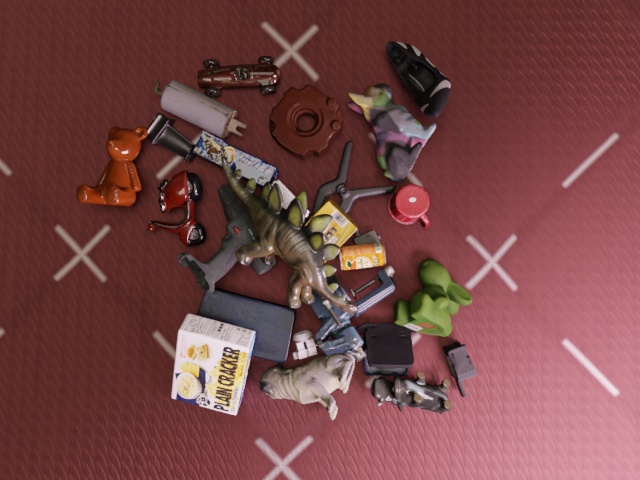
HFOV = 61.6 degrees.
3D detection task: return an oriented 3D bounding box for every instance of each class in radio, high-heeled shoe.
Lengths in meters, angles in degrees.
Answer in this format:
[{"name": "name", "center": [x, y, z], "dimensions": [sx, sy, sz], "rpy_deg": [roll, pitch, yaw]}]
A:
[{"name": "radio", "center": [-0.175, 0.197, 1.261], "dimensions": [0.230, 0.073, 0.131], "rpy_deg": [14, 86, -1]}, {"name": "high-heeled shoe", "center": [0.218, -0.377, 1.238], "dimensions": [0.145, 0.249, 0.086], "rpy_deg": [29, 125, -19]}]

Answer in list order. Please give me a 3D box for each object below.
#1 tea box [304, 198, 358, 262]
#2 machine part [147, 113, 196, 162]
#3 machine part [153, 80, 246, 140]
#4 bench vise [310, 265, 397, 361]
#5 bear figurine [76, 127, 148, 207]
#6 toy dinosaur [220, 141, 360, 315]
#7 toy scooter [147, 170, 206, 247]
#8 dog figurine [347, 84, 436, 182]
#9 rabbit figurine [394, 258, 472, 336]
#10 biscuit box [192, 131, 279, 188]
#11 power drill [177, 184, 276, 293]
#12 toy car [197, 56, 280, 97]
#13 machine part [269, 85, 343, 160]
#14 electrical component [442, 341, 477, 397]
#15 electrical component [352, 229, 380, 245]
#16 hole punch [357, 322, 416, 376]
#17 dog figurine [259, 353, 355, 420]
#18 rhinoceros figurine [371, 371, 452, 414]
[{"name": "tea box", "center": [-0.003, -0.004, 1.254], "dimensions": [0.169, 0.068, 0.098], "rpy_deg": [-44, 95, 11]}, {"name": "machine part", "center": [-0.359, -0.245, 1.305], "dimensions": [0.139, 0.039, 0.084], "rpy_deg": [38, 82, 4]}, {"name": "machine part", "center": [-0.291, -0.312, 1.289], "dimensions": [0.243, 0.079, 0.079], "rpy_deg": [26, 87, 1]}, {"name": "bench vise", "center": [0.080, 0.148, 1.222], "dimensions": [0.241, 0.128, 0.224], "rpy_deg": [-33, 56, -5]}, {"name": "bear figurine", "center": [-0.477, -0.177, 1.257], "dimensions": [0.120, 0.132, 0.195], "rpy_deg": [8, 93, 14]}, {"name": "toy dinosaur", "center": [-0.084, -0.016, 1.163], "dimensions": [0.472, 0.105, 0.198], "rpy_deg": [42, 112, 11]}, {"name": "toy scooter", "center": [-0.347, -0.073, 1.277], "dimensions": [0.135, 0.075, 0.183], "rpy_deg": [-4, 91, 0]}, {"name": "dog figurine", "center": [0.148, -0.264, 1.274], "dimensions": [0.219, 0.108, 0.191], "rpy_deg": [31, 87, 6]}, {"name": "rabbit figurine", "center": [0.269, 0.125, 1.242], "dimensions": [0.159, 0.121, 0.170], "rpy_deg": [20, 63, -8]}, {"name": "biscuit box", "center": [-0.200, -0.187, 1.288], "dimensions": [0.203, 0.063, 0.059], "rpy_deg": [25, 88, 2]}, {"name": "power drill", "center": [-0.226, 0.007, 1.246], "dimensions": [0.207, 0.086, 0.232], "rpy_deg": [-40, 95, -35]}, {"name": "toy car", "center": [-0.199, -0.399, 1.308], "dimensions": [0.202, 0.053, 0.089], "rpy_deg": [-2, 90, -1]}, {"name": "machine part", "center": [-0.035, -0.285, 1.298], "dimensions": [0.179, 0.056, 0.179], "rpy_deg": [0, 87, 1]}, {"name": "electrical component", "center": [0.332, 0.301, 1.252], "dimensions": [0.048, 0.075, 0.119], "rpy_deg": [-21, 82, -1]}, {"name": "electrical component", "center": [0.115, 0.003, 1.297], "dimensions": [0.063, 0.021, 0.094], "rpy_deg": [-25, 86, -2]}, {"name": "hole punch", "center": [0.157, 0.259, 1.258], "dimensions": [0.142, 0.092, 0.116], "rpy_deg": [1, 54, 1]}, {"name": "dog figurine", "center": [-0.030, 0.306, 1.250], "dimensions": [0.191, 0.121, 0.172], "rpy_deg": [20, 53, 18]}, {"name": "rhinoceros figurine", "center": [0.212, 0.351, 1.238], "dimensions": [0.190, 0.112, 0.073], "rpy_deg": [13, 58, -13]}]
